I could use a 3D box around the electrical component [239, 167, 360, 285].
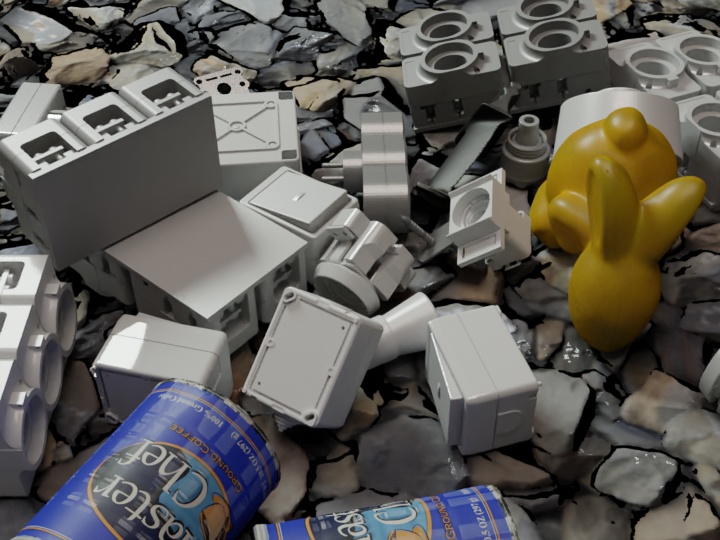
[{"bbox_3d":[-0.054,-0.042,0.881,0.096,0.061,0.062,26,49,26],"label":"electrical component"}]

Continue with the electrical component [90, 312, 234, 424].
[{"bbox_3d":[-0.142,0.072,0.760,0.096,0.061,0.061,9,44,11],"label":"electrical component"}]

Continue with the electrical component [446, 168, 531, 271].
[{"bbox_3d":[0.105,-0.036,0.862,0.042,0.064,0.081,-24,44,36],"label":"electrical component"}]

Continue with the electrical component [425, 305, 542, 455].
[{"bbox_3d":[0.078,0.073,0.756,0.061,0.061,0.096,-12,44,-12],"label":"electrical component"}]

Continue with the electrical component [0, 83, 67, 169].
[{"bbox_3d":[-0.283,-0.128,0.986,0.076,0.047,0.083,4,43,5],"label":"electrical component"}]

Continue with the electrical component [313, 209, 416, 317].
[{"bbox_3d":[0.000,0.000,0.832,0.058,0.078,0.057,-1,47,53],"label":"electrical component"}]

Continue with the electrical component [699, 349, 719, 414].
[{"bbox_3d":[0.276,0.079,0.750,0.078,0.058,0.057,-33,54,-29],"label":"electrical component"}]

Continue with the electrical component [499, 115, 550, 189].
[{"bbox_3d":[0.146,-0.106,0.946,0.043,0.062,0.043,-1,44,0],"label":"electrical component"}]

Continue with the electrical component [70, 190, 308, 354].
[{"bbox_3d":[-0.144,-0.012,0.851,0.186,0.060,0.105,30,51,29],"label":"electrical component"}]

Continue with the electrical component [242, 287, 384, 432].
[{"bbox_3d":[-0.033,0.068,0.752,0.062,0.061,0.096,23,90,23],"label":"electrical component"}]

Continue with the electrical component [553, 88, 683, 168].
[{"bbox_3d":[0.220,-0.121,0.917,0.108,0.108,0.060,3,82,5],"label":"electrical component"}]

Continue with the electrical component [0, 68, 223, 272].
[{"bbox_3d":[-0.186,-0.080,0.812,0.150,0.089,0.062,-31,51,-28],"label":"electrical component"}]

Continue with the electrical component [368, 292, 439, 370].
[{"bbox_3d":[0.024,0.048,0.799,0.065,0.044,0.044,-21,47,-13],"label":"electrical component"}]

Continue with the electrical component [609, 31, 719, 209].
[{"bbox_3d":[0.316,-0.147,0.988,0.105,0.060,0.186,-16,45,-16],"label":"electrical component"}]

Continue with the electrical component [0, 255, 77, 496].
[{"bbox_3d":[-0.244,0.070,0.743,0.062,0.089,0.150,0,43,1],"label":"electrical component"}]

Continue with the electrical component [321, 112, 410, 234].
[{"bbox_3d":[0.003,-0.086,0.933,0.074,0.052,0.138,-1,43,0],"label":"electrical component"}]

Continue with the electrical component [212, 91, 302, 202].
[{"bbox_3d":[-0.107,-0.105,0.953,0.109,0.056,0.108,-4,43,-3],"label":"electrical component"}]

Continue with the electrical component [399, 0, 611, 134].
[{"bbox_3d":[0.135,-0.203,1.022,0.186,0.060,0.105,-10,43,8],"label":"electrical component"}]
